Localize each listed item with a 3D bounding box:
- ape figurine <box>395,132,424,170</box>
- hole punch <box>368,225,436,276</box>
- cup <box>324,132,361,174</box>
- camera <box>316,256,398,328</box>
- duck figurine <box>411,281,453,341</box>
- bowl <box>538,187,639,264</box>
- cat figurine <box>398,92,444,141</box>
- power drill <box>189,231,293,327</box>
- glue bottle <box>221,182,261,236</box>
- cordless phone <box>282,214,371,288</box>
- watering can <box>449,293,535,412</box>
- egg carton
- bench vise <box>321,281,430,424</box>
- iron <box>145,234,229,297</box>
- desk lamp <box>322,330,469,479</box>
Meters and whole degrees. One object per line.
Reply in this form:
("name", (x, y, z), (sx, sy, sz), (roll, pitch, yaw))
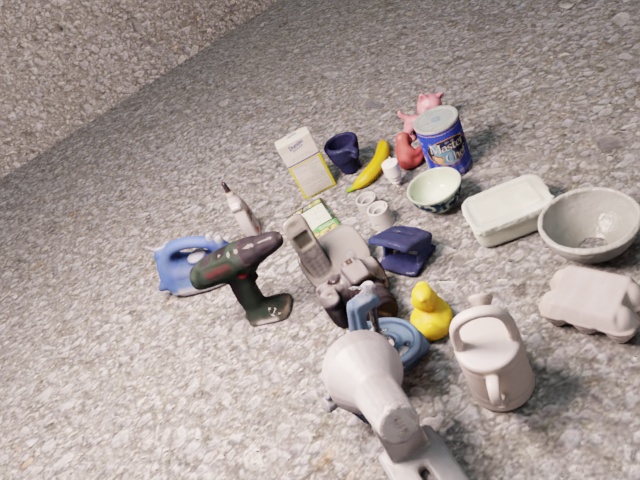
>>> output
("ape figurine", (0.213, -0.225, 1.403), (0.076, 0.092, 0.077), (-43, 39, -18))
("hole punch", (0.166, 0.006, 1.169), (0.108, 0.091, 0.101), (12, 54, 41))
("cup", (0.075, -0.215, 1.478), (0.092, 0.095, 0.117), (-40, 38, -13))
("camera", (0.077, 0.107, 1.102), (0.143, 0.101, 0.136), (-33, 37, -5))
("duck figurine", (0.192, 0.121, 1.025), (0.077, 0.086, 0.104), (-17, 39, 15))
("bowl", (0.475, -0.014, 1.007), (0.167, 0.075, 0.167), (-18, 39, 15))
("cat figurine", (0.262, -0.327, 1.468), (0.127, 0.118, 0.067), (-13, 40, 20))
("power drill", (-0.142, 0.081, 1.183), (0.229, 0.209, 0.075), (-15, 40, 18))
("glue bottle", (-0.201, -0.077, 1.433), (0.037, 0.174, 0.078), (-25, 38, 6))
("cordless phone", (0.011, 0.004, 1.193), (0.148, 0.185, 0.093), (-36, 38, -9))
("watering can", (0.249, 0.158, 0.856), (0.101, 0.195, 0.172), (-28, 37, 2))
("egg carton", (0.432, 0.100, 0.908), (0.149, 0.070, 0.107), (12, 53, 41))
("bench vise", (0.082, 0.182, 0.914), (0.121, 0.220, 0.208), (7, 50, 38))
("iron", (-0.289, 0.038, 1.383), (0.257, 0.142, 0.118), (-15, 39, 17))
("desk lamp", (0.105, 0.255, 0.820), (0.118, 0.214, 0.202), (-33, 37, -5))
